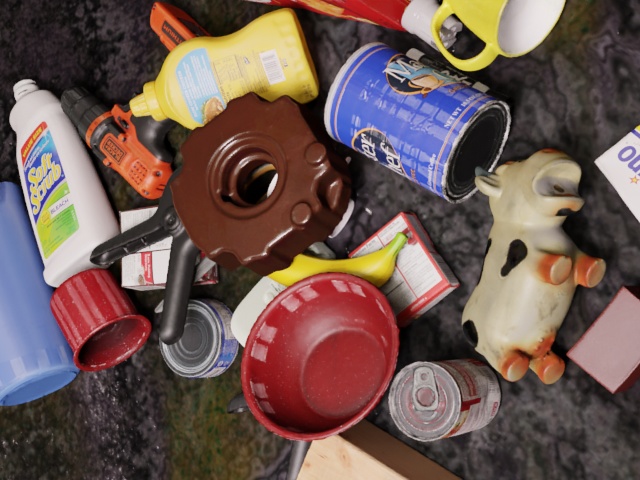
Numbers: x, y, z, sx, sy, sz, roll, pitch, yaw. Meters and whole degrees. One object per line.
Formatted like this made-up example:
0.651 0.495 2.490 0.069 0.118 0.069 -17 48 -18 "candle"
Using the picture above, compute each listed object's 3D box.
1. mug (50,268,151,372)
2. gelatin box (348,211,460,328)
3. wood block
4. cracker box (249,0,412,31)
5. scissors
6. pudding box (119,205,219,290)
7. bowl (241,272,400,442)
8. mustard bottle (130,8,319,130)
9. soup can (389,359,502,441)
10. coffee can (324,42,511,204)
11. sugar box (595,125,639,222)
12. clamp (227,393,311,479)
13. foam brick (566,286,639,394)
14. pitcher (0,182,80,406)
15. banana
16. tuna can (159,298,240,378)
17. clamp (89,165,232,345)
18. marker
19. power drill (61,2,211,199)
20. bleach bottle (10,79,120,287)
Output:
-0.249 0.093 1.193 0.081 0.093 0.117 53 148 27 "mug"
0.080 0.028 1.026 0.073 0.030 0.089 -41 67 24 "gelatin box"
0.084 0.254 0.973 0.206 0.090 0.090 28 101 29 "wood block"
-0.030 -0.268 1.033 0.214 0.164 0.072 17 93 30 "cracker box"
-0.083 0.014 1.107 0.096 0.016 0.202 32 90 20 "scissors"
-0.166 0.006 1.169 0.114 0.039 0.090 -6 82 27 "pudding box"
0.009 0.113 0.980 0.162 0.055 0.162 -14 58 24 "bowl"
-0.103 -0.163 1.090 0.192 0.058 0.096 -17 110 8 "mustard bottle"
0.114 0.141 0.955 0.069 0.102 0.068 -2 86 30 "soup can"
0.089 -0.110 0.986 0.140 0.102 0.103 31 103 28 "coffee can"
0.325 -0.083 0.877 0.176 0.048 0.093 -41 68 21 "sugar box"
-0.010 0.162 1.065 0.172 0.039 0.120 -45 68 20 "clamp"
0.259 0.084 0.903 0.053 0.051 0.078 44 108 24 "foam brick"
-0.373 0.068 1.247 0.145 0.149 0.243 -28 76 10 "pitcher"
-0.007 0.020 1.038 0.198 0.037 0.069 6 79 26 "banana"
-0.130 0.105 1.143 0.086 0.033 0.086 -2 85 31 "tuna can"
-0.153 -0.016 1.118 0.165 0.036 0.210 32 94 36 "clamp"
0.132 -0.150 1.012 0.121 0.020 0.020 33 103 28 "marker"
-0.195 -0.166 1.189 0.184 0.057 0.188 43 111 22 "power drill"
-0.312 -0.076 1.249 0.103 0.068 0.251 -36 67 25 "bleach bottle"
